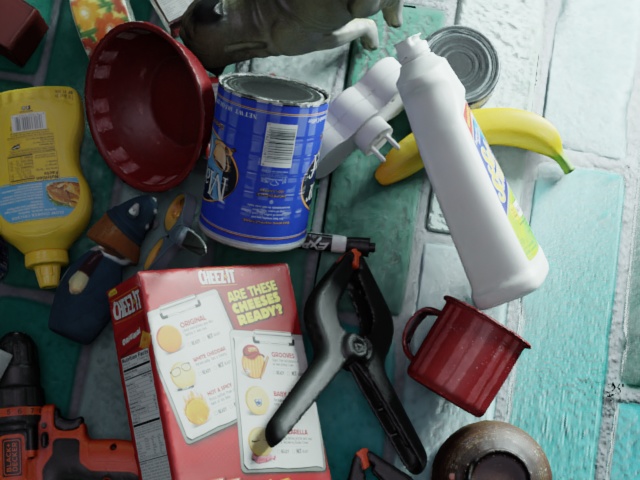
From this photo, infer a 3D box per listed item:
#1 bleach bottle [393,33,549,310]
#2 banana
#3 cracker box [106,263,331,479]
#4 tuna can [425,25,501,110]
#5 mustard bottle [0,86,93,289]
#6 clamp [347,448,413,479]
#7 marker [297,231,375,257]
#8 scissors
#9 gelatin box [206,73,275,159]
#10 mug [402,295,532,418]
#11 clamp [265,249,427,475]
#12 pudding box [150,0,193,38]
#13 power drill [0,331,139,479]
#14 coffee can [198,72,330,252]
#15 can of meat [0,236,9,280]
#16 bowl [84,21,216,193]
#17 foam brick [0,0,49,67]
[{"bbox_3d":[0.129,-0.068,0.976,0.068,0.102,0.251,-23,95,23],"label":"bleach bottle"},{"bbox_3d":[0.150,-0.094,1.042,0.198,0.037,0.069,-4,78,0],"label":"banana"},{"bbox_3d":[-0.088,0.134,0.942,0.163,0.072,0.214,-2,74,-41],"label":"cracker box"},{"bbox_3d":[0.135,-0.169,1.059,0.086,0.034,0.086,0,78,0],"label":"tuna can"},{"bbox_3d":[-0.268,-0.048,1.025,0.096,0.058,0.191,-8,78,-4],"label":"mustard bottle"},{"bbox_3d":[0.060,0.277,0.965,0.120,0.039,0.171,-27,74,-17],"label":"clamp"},{"bbox_3d":[-0.007,0.001,1.033,0.121,0.020,0.020,6,79,1],"label":"marker"},{"bbox_3d":[-0.131,0.012,0.957,0.016,0.202,0.096,27,104,-17],"label":"scissors"},{"bbox_3d":[-0.077,-0.117,1.052,0.073,0.030,0.089,-4,78,-2],"label":"gelatin box"},{"bbox_3d":[0.124,0.104,0.983,0.117,0.093,0.081,28,84,35],"label":"mug"},{"bbox_3d":[0.019,0.106,0.971,0.164,0.036,0.210,10,62,-32],"label":"clamp"},{"bbox_3d":[-0.138,-0.274,1.081,0.090,0.039,0.113,-28,78,-5],"label":"pudding box"},{"bbox_3d":[-0.211,0.169,0.983,0.187,0.057,0.184,-6,77,1],"label":"power drill"},{"bbox_3d":[-0.052,-0.073,0.977,0.103,0.102,0.140,11,111,2],"label":"coffee can"},{"bbox_3d":[-0.351,0.014,1.000,0.102,0.084,0.057,-7,79,-2],"label":"can of meat"},{"bbox_3d":[-0.151,-0.129,1.018,0.055,0.162,0.162,-19,75,-49],"label":"bowl"},{"bbox_3d":[-0.320,-0.220,1.063,0.078,0.053,0.051,33,80,6],"label":"foam brick"}]
